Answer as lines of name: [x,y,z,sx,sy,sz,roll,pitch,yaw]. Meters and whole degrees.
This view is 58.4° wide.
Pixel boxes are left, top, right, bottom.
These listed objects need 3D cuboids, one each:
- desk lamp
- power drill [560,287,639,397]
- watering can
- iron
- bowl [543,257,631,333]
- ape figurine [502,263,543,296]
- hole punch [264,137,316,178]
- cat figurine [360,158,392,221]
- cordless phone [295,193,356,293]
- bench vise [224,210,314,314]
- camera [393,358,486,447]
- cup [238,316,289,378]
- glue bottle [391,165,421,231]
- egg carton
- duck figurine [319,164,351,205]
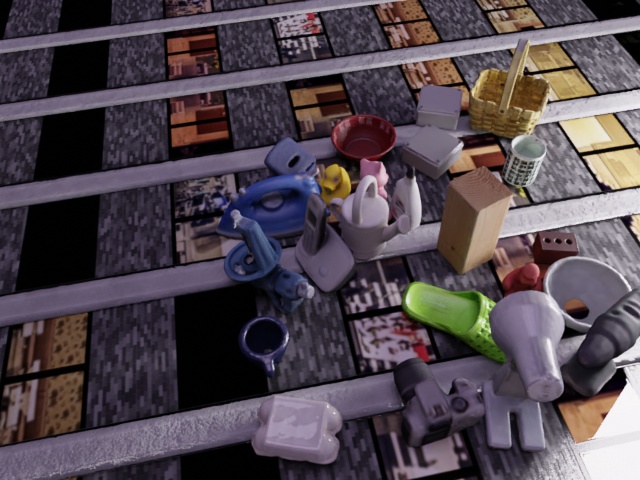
desk lamp: [0.345,0.220,0.961,0.118,0.214,0.203,2,52,4]
power drill: [0.492,0.184,0.987,0.230,0.208,0.075,-36,59,-23]
watering can: [0.101,-0.053,1.193,0.172,0.194,0.101,5,53,6]
iron: [-0.111,-0.085,1.258,0.258,0.141,0.118,-13,53,-8]
bowl: [0.514,0.119,1.122,0.167,0.075,0.167,-1,52,1]
ape figurine: [0.410,0.080,1.144,0.077,0.092,0.076,30,59,23]
hole punch: [-0.067,-0.178,1.361,0.101,0.091,0.109,24,57,19]
cat figurine: [0.126,-0.122,1.294,0.067,0.118,0.127,-7,52,-3]
cordless phone: [0.011,0.004,1.158,0.094,0.185,0.147,-30,57,-19]
bench vise: [-0.099,0.033,1.117,0.207,0.220,0.121,13,54,12]
camera: [0.196,0.269,1.001,0.143,0.101,0.136,-16,53,-10]
cup: [-0.097,0.212,1.058,0.092,0.095,0.117,-12,53,-7]
glue bottle: [0.189,-0.098,1.238,0.037,0.173,0.078,-29,57,-19]
egg carton: [-0.038,0.326,0.984,0.150,0.069,0.107,5,53,6]
duck figurine: [0.033,-0.139,1.330,0.077,0.086,0.105,16,55,14]
